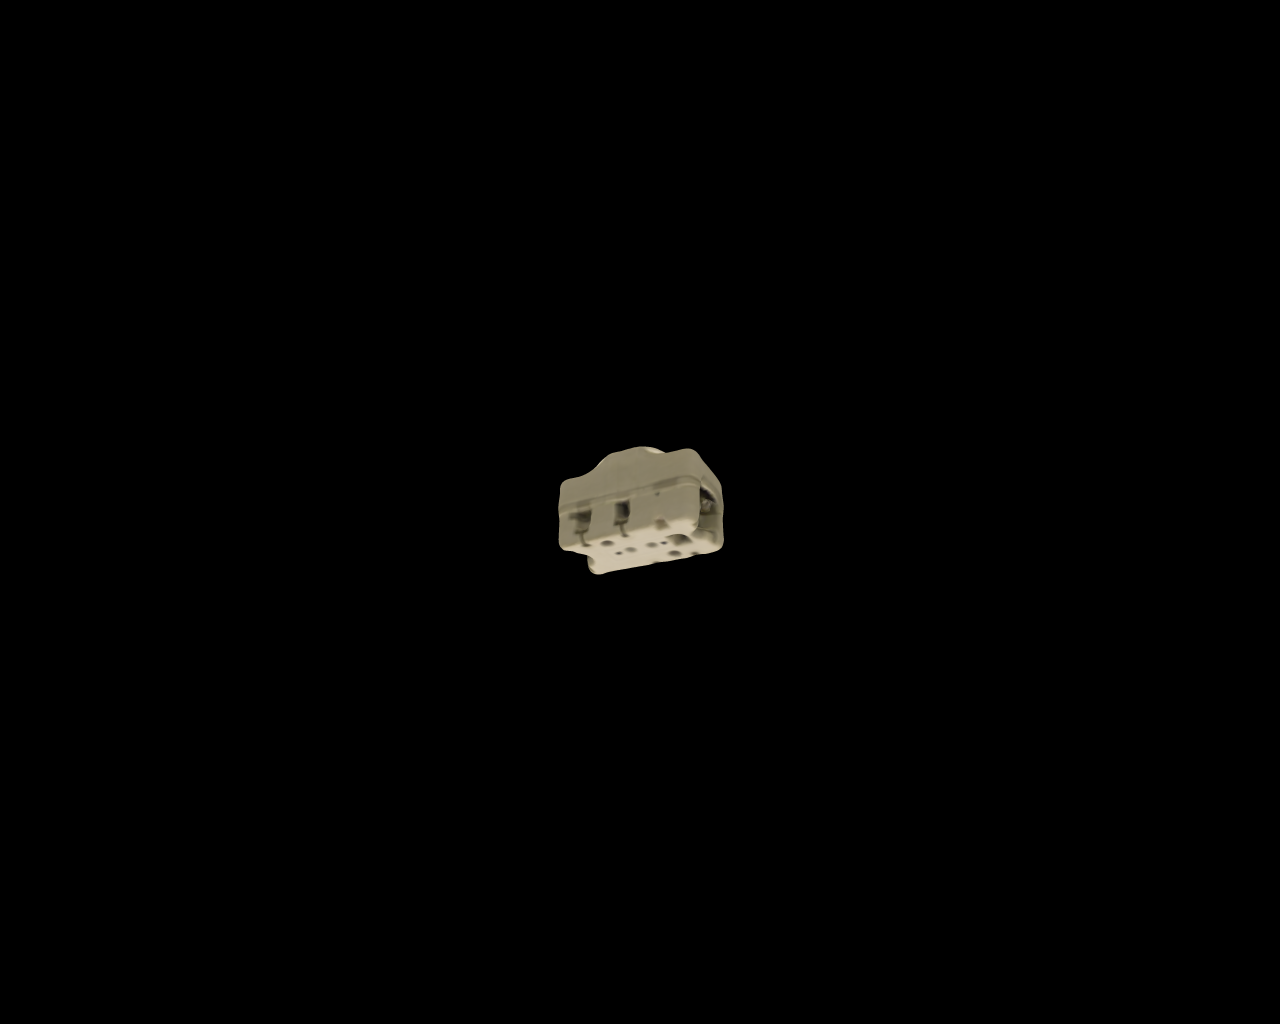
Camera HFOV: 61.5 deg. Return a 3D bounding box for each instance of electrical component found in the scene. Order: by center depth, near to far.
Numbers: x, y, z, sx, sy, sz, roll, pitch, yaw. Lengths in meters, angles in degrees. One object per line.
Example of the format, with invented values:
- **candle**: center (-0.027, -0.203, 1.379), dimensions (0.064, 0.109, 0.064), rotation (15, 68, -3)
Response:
- **electrical component**: center (0.001, -0.003, 0.650), dimensions (0.089, 0.056, 0.050), rotation (-13, -32, 22)
